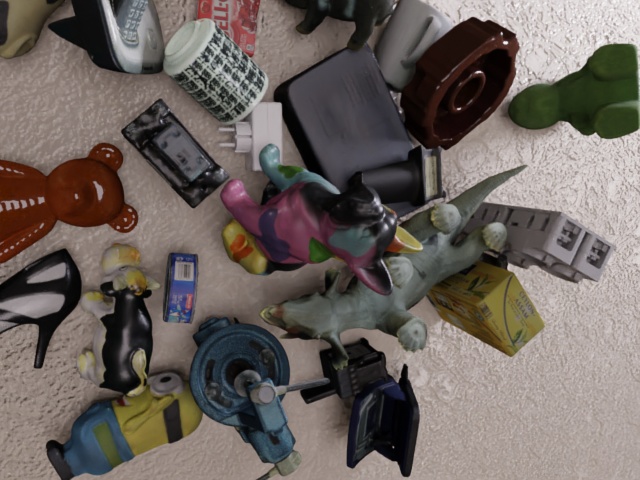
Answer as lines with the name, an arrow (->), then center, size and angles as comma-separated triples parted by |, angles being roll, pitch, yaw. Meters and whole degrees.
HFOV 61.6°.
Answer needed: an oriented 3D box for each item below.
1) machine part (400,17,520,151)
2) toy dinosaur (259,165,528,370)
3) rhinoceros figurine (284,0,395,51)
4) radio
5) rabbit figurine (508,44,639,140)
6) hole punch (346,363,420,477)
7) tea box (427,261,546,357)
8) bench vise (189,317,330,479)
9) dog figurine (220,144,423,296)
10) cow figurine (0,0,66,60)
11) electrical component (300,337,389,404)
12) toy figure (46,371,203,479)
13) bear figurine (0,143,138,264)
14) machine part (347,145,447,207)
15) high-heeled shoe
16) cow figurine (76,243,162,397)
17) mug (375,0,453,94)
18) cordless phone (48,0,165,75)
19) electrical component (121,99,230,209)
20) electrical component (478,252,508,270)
machine part -> 0.182, -0.201, 0.706 | 0.179, 0.056, 0.179 | -32, 152, -19
toy dinosaur -> 0.112, 0.036, 0.721 | 0.405, 0.192, 0.131 | -35, 100, -27
rhinoceros figurine -> 0.000, -0.305, 0.637 | 0.190, 0.112, 0.073 | 29, 66, 12
radio -> 0.044, -0.126, 0.710 | 0.131, 0.073, 0.229 | -31, 105, -12
rabbit figurine -> 0.366, -0.210, 0.779 | 0.159, 0.170, 0.121 | -32, 116, -56
hole punch -> 0.086, 0.257, 0.764 | 0.092, 0.116, 0.142 | 4, 100, 3
tea box -> 0.215, 0.082, 0.748 | 0.068, 0.170, 0.098 | -40, 110, -10
bench vise -> -0.078, 0.193, 0.634 | 0.129, 0.240, 0.223 | -17, 85, -20
dog figurine -> -0.001, -0.002, 0.606 | 0.108, 0.219, 0.191 | -45, 154, -36
cow figurine -> -0.296, -0.278, 0.562 | 0.127, 0.085, 0.195 | 32, 84, -15
electrical component -> 0.028, 0.183, 0.750 | 0.119, 0.075, 0.047 | -13, 103, -14
toy figure -> -0.234, 0.230, 0.662 | 0.180, 0.082, 0.089 | -28, 125, -21
bear figurine -> -0.305, -0.037, 0.573 | 0.196, 0.132, 0.120 | -9, 102, -12
machine part -> 0.098, -0.074, 0.678 | 0.139, 0.039, 0.084 | -15, 112, -20
high-heeled shoe -> -0.397, 0.070, 0.582 | 0.249, 0.086, 0.145 | 7, 93, -25
cow figurine -> -0.229, 0.092, 0.626 | 0.068, 0.098, 0.167 | 1, 100, -46
mug -> 0.118, -0.247, 0.704 | 0.081, 0.110, 0.107 | 25, 102, -23
cordless phone -> -0.181, -0.267, 0.555 | 0.089, 0.147, 0.184 | 33, 106, -6
electrical component -> -0.164, -0.096, 0.608 | 0.058, 0.134, 0.114 | -45, 111, -8
electrical component -> 0.249, 0.039, 0.795 | 0.021, 0.063, 0.094 | -55, 155, -18
